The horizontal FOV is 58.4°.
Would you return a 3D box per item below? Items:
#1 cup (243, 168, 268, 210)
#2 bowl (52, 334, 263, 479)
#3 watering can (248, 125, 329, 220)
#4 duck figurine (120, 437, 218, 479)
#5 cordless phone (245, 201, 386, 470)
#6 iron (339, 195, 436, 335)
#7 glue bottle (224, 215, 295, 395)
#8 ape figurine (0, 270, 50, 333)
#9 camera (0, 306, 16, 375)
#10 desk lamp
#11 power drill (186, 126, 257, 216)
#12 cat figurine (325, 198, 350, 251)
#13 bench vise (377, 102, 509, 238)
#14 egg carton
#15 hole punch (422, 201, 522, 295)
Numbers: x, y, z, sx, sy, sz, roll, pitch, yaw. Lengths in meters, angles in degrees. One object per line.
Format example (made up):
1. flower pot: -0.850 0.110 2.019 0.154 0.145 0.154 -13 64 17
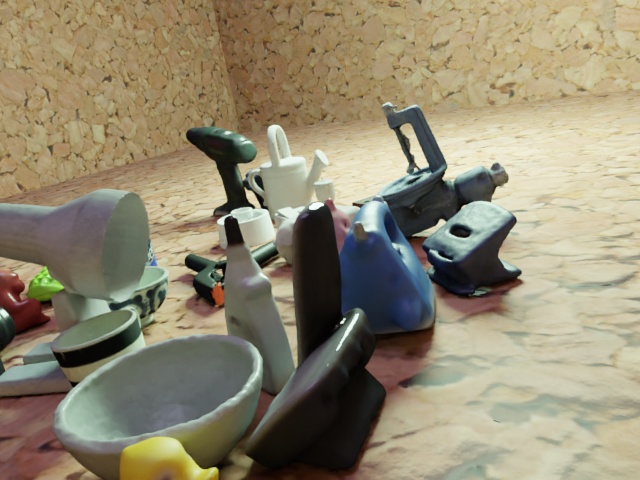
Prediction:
1. cup: -0.125 -0.113 1.307 0.091 0.095 0.118 2 20 36
2. bowl: -0.122 0.147 0.469 0.167 0.075 0.167 -10 16 3
3. watering can: -0.069 -0.149 1.216 0.173 0.194 0.101 -12 17 -4
4. duck figurine: -0.104 0.168 0.368 0.104 0.086 0.078 -5 17 19
5. cordless phone: -0.013 0.072 0.456 0.094 0.185 0.148 -5 17 18
6. iron: 0.069 0.015 0.674 0.118 0.141 0.258 -7 17 13
7. glue bottle: -0.067 0.060 0.552 0.037 0.173 0.077 -22 20 -34
8. ape figurine: -0.453 0.088 0.845 0.076 0.092 0.077 -21 19 -31
9. camera: -0.445 0.123 0.706 0.142 0.101 0.137 -3 18 25
10. desk lamp: -0.281 0.054 0.635 0.203 0.214 0.118 -8 17 9
11. power drill: -0.226 -0.164 1.338 0.228 0.208 0.076 6 24 45
12. cat figurine: 0.007 0.003 0.795 0.067 0.118 0.128 -3 18 25
13. bench vise: 0.179 -0.116 0.904 0.207 0.220 0.121 -11 16 0
14. egg carton: 0.005 -0.009 0.922 0.151 0.069 0.107 -25 21 -40
15. hole punch: 0.185 0.007 0.715 0.101 0.091 0.108 -15 17 -14
